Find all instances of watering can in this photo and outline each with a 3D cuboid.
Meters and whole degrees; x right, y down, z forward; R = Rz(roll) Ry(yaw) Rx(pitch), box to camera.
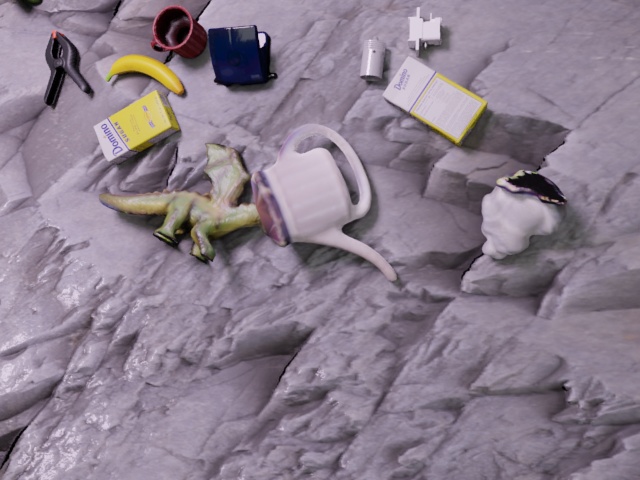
[{"bbox_3d":[0.003,-0.050,0.989,0.225,0.103,0.348,-22,87,-9],"label":"watering can"}]

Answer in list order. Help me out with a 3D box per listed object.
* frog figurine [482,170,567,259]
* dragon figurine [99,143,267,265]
[{"bbox_3d":[0.358,-0.039,0.926,0.137,0.125,0.155,11,128,6],"label":"frog figurine"},{"bbox_3d":[-0.253,-0.094,1.085,0.412,0.120,0.245,28,78,11],"label":"dragon figurine"}]
